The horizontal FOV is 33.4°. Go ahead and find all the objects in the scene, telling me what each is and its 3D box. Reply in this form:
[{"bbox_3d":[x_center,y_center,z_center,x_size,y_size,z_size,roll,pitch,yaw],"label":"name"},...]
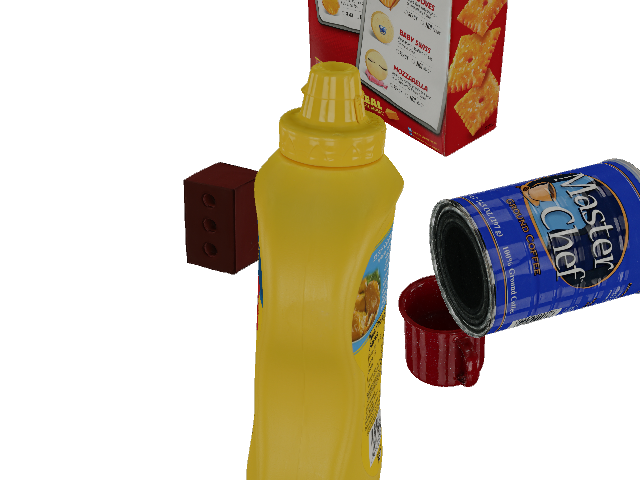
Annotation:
[{"bbox_3d":[0.164,0.005,0.778,0.140,0.103,0.103,-14,3,-14],"label":"coffee can"},{"bbox_3d":[-0.079,-0.020,0.907,0.053,0.078,0.051,13,25,30],"label":"foam brick"},{"bbox_3d":[0.066,-0.196,0.832,0.072,0.214,0.164,-30,47,-30],"label":"cracker box"},{"bbox_3d":[0.002,0.023,0.436,0.058,0.192,0.096,8,25,10],"label":"mustard bottle"},{"bbox_3d":[0.131,0.101,1.080,0.093,0.081,0.117,-16,38,-15],"label":"mug"}]
